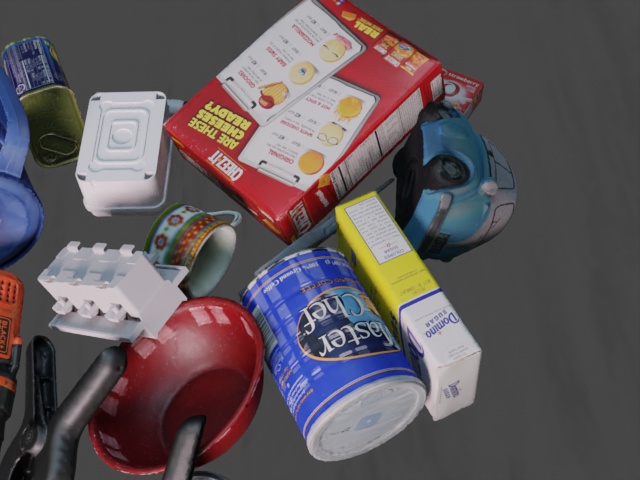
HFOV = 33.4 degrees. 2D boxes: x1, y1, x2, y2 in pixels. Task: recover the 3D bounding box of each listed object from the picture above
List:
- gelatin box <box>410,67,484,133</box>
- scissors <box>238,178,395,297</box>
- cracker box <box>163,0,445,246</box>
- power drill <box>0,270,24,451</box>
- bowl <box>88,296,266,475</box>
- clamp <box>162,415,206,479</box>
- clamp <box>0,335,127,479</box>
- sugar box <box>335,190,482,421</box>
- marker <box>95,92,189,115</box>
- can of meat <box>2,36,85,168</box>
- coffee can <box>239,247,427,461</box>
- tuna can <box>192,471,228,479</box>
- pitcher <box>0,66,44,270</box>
[{"bbox_3d":[0.106,-0.140,1.057,0.089,0.030,0.073,26,61,20],"label":"gelatin box"},{"bbox_3d":[-0.006,0.001,0.966,0.016,0.096,0.201,51,37,3],"label":"scissors"},{"bbox_3d":[-0.012,-0.121,1.008,0.213,0.072,0.164,-45,62,-11],"label":"cracker box"},{"bbox_3d":[-0.334,0.093,0.857,0.187,0.057,0.184,19,53,-32],"label":"power drill"},{"bbox_3d":[-0.104,0.126,0.853,0.162,0.055,0.162,-18,45,19],"label":"bowl"},{"bbox_3d":[-0.102,0.252,0.761,0.164,0.036,0.210,44,92,3],"label":"clamp"},{"bbox_3d":[-0.207,0.154,0.838,0.120,0.039,0.171,-13,63,45],"label":"clamp"},{"bbox_3d":[0.070,0.054,0.887,0.048,0.093,0.176,-22,56,-11],"label":"sugar box"},{"bbox_3d":[-0.169,-0.136,1.080,0.121,0.020,0.020,6,56,8],"label":"marker"},{"bbox_3d":[-0.267,-0.135,1.038,0.057,0.102,0.084,-20,54,-9],"label":"can of meat"},{"bbox_3d":[0.008,0.091,0.859,0.102,0.103,0.140,-23,57,-12],"label":"coffee can"},{"bbox_3d":[-0.094,0.222,0.817,0.086,0.034,0.086,-2,55,3],"label":"tuna can"},{"bbox_3d":[-0.345,-0.096,0.994,0.149,0.145,0.243,-21,54,-11],"label":"pitcher"}]
